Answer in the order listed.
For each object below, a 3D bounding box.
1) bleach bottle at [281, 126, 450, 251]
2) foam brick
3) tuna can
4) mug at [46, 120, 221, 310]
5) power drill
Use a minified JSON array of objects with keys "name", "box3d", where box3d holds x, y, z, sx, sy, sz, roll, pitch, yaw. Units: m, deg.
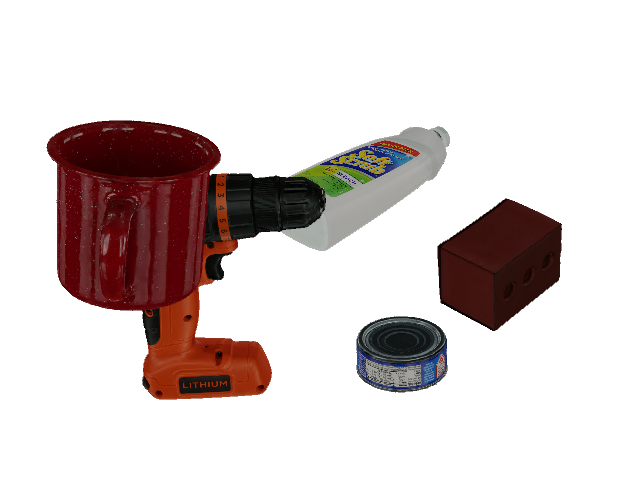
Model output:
[{"name":"bleach bottle","box3d":[0.058,-0.078,1.259,0.103,0.068,0.250,29,45,34]},{"name":"foam brick","box3d":[0.126,0.016,0.750,0.078,0.053,0.051,-33,42,-31]},{"name":"tuna can","box3d":[0.076,0.105,0.999,0.086,0.034,0.086,-3,25,1]},{"name":"mug","box3d":[-0.104,-0.009,0.583,0.093,0.081,0.117,4,24,-6]},{"name":"power drill","box3d":[-0.083,0.035,0.857,0.184,0.188,0.057,-3,25,3]}]
